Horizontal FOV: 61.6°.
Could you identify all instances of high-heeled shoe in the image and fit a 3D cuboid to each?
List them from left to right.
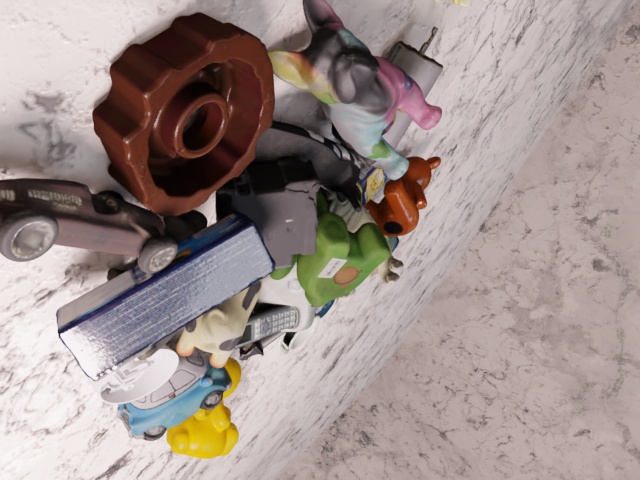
[{"bbox_3d":[-0.026,-0.120,0.684,0.086,0.145,0.248,-40,136,18],"label":"high-heeled shoe"}]

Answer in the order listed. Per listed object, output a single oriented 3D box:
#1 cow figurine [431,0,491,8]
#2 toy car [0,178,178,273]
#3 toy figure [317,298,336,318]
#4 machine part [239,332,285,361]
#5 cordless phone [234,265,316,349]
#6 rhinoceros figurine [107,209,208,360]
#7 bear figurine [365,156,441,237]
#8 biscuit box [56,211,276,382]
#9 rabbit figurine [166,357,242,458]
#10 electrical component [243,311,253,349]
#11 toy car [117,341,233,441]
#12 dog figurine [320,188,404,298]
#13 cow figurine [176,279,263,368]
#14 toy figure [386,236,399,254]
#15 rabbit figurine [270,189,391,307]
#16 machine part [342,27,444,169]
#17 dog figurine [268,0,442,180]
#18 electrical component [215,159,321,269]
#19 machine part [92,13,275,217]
[{"bbox_3d":[0.181,-0.351,0.680,0.167,0.068,0.098,-35,150,-46],"label":"cow figurine"},{"bbox_3d":[-0.191,-0.020,0.419,0.053,0.089,0.202,-52,159,6],"label":"toy car"},{"bbox_3d":[0.022,0.097,1.156,0.057,0.064,0.154,22,105,-31],"label":"toy figure"},{"bbox_3d":[-0.089,0.166,0.975,0.139,0.039,0.084,-31,-162,-4],"label":"machine part"},{"bbox_3d":[-0.096,0.097,0.847,0.184,0.089,0.146,-19,129,-33],"label":"cordless phone"},{"bbox_3d":[-0.173,0.049,0.606,0.112,0.073,0.190,-25,148,-49],"label":"rhinoceros figurine"},{"bbox_3d":[0.153,-0.107,1.026,0.131,0.120,0.196,44,51,-32],"label":"bear figurine"},{"bbox_3d":[-0.144,0.048,0.521,0.203,0.059,0.062,-30,117,-16],"label":"biscuit box"},{"bbox_3d":[-0.205,0.285,0.952,0.173,0.122,0.162,-62,153,-10],"label":"rabbit figurine"},{"bbox_3d":[-0.141,0.152,0.908,0.078,0.045,0.102,-56,160,19],"label":"electrical component"},{"bbox_3d":[-0.216,0.199,0.766,0.162,0.109,0.102,-27,129,-25],"label":"toy car"},{"bbox_3d":[0.053,-0.022,0.888,0.121,0.190,0.172,-20,-172,0],"label":"dog figurine"},{"bbox_3d":[-0.110,0.055,0.699,0.127,0.085,0.195,-53,-169,52],"label":"cow figurine"},{"bbox_3d":[0.109,0.000,1.143,0.180,0.082,0.089,-9,118,-53],"label":"toy figure"},{"bbox_3d":[-0.002,-0.002,0.760,0.121,0.170,0.159,2,134,-33],"label":"rabbit figurine"},{"bbox_3d":[0.103,-0.193,0.781,0.079,0.079,0.243,-16,139,-59],"label":"machine part"},{"bbox_3d":[0.030,-0.180,0.620,0.219,0.192,0.108,33,100,-36],"label":"dog figurine"},{"bbox_3d":[-0.061,-0.023,0.616,0.115,0.058,0.134,-7,133,-10],"label":"electrical component"},{"bbox_3d":[-0.115,-0.109,0.479,0.179,0.056,0.179,-44,159,-22],"label":"machine part"}]
